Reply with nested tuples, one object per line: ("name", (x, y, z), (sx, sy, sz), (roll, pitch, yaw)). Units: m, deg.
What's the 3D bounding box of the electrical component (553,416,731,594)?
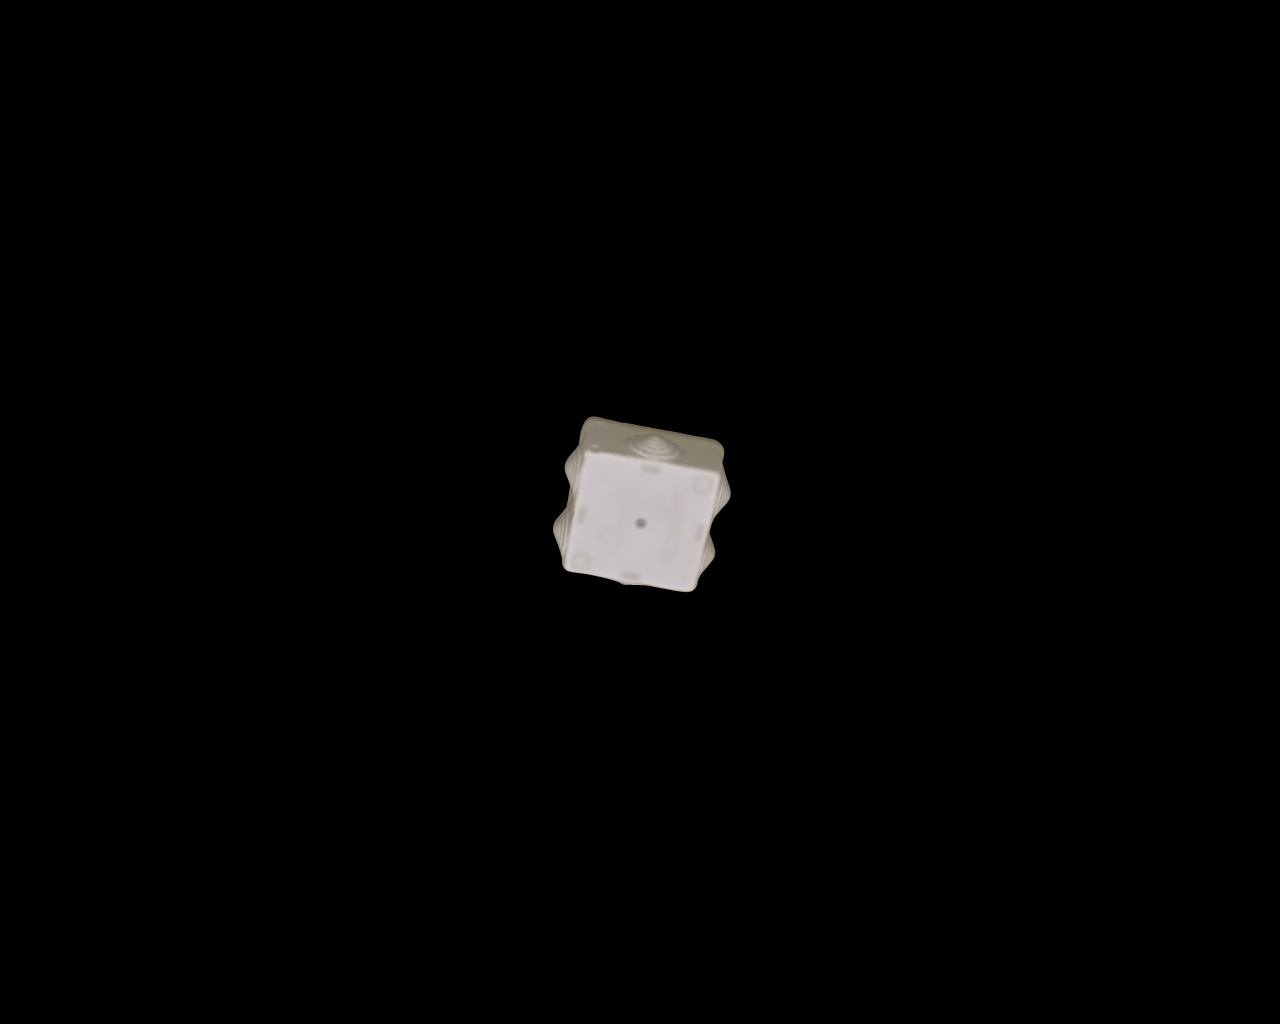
("electrical component", (0.001, -0.003, 0.650), (0.100, 0.099, 0.048), (11, 24, -5))
